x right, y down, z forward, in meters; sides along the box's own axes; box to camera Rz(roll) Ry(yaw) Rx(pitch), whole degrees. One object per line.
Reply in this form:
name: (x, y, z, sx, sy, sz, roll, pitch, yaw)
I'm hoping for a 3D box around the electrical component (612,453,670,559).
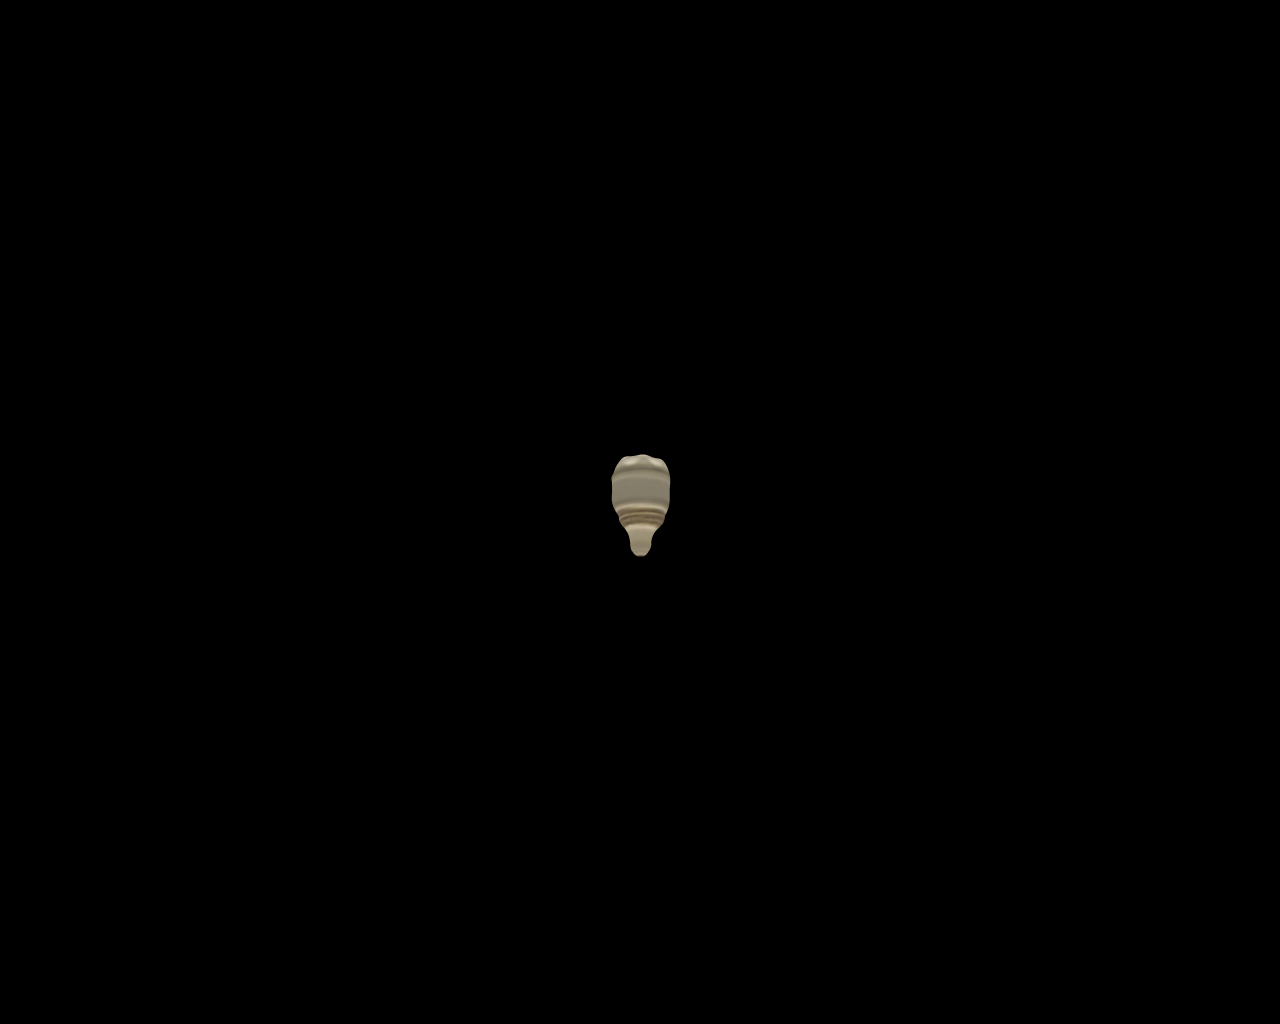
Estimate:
electrical component: (0.001, -0.003, 0.650, 0.035, 0.061, 0.035, 0, -16, 0)
